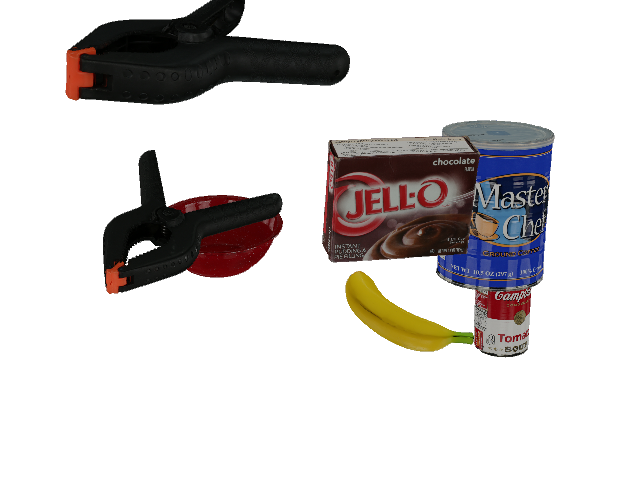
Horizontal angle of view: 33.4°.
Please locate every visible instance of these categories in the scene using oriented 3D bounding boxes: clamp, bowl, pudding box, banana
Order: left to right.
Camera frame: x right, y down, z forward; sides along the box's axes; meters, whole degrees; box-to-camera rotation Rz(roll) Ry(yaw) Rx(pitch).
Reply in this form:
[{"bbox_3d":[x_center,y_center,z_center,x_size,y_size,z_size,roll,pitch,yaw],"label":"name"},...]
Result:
[{"bbox_3d":[-0.158,-0.020,1.057,0.165,0.036,0.209,24,40,21],"label":"clamp"},{"bbox_3d":[-0.081,-0.119,0.649,0.171,0.039,0.120,-10,30,-32],"label":"clamp"},{"bbox_3d":[-0.128,0.001,1.328,0.162,0.055,0.162,1,27,-1],"label":"bowl"},{"bbox_3d":[0.075,0.079,1.152,0.069,0.037,0.198,4,18,-38],"label":"banana"},{"bbox_3d":[0.060,-0.033,0.817,0.113,0.090,0.039,-4,33,-11],"label":"pudding box"}]

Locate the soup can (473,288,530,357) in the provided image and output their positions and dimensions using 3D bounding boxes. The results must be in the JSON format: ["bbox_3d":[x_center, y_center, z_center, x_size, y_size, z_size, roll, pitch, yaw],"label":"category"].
[{"bbox_3d":[0.223,0.084,1.310,0.068,0.102,0.068,-1,19,0],"label":"soup can"}]

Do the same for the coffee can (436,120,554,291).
[{"bbox_3d":[0.163,-0.035,1.006,0.103,0.140,0.103,0,17,0],"label":"coffee can"}]
